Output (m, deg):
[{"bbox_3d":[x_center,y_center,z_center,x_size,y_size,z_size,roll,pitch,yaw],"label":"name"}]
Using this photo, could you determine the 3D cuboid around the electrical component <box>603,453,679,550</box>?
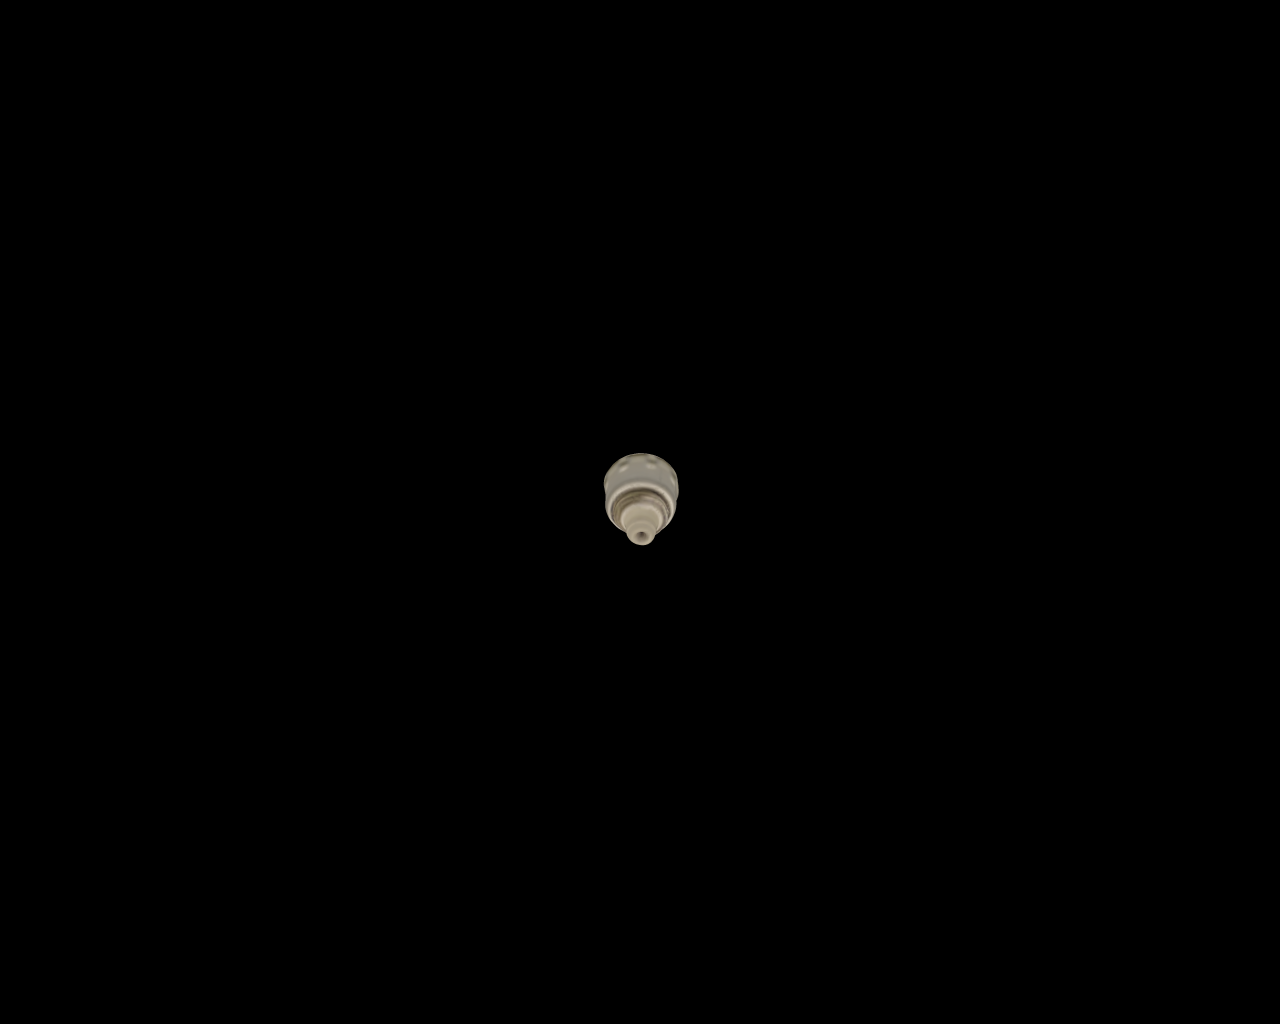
[{"bbox_3d":[0.001,-0.003,0.650,0.048,0.048,0.062,0,36,0],"label":"electrical component"}]
